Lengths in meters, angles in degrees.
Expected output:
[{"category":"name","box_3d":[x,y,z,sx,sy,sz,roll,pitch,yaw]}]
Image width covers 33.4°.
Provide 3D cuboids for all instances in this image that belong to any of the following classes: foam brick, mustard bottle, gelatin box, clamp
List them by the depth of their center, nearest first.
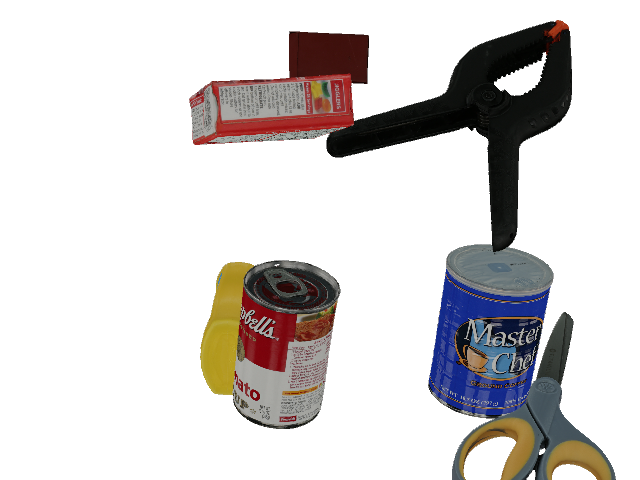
[{"category":"gelatin box","box_3d":[-0.029,-0.070,0.576,0.073,0.030,0.089,-5,3,-14]},{"category":"clamp","box_3d":[0.132,-0.089,0.805,0.165,0.209,0.036,40,-22,28]},{"category":"foam brick","box_3d":[0.008,-0.192,1.123,0.078,0.051,0.053,1,11,-11]},{"category":"mustard bottle","box_3d":[-0.092,0.079,1.173,0.058,0.096,0.191,1,28,1]}]

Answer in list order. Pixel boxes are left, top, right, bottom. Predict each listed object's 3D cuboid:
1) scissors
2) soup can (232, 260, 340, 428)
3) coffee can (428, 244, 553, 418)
[{"category":"scissors","box_3d":[0.148,0.103,0.633,0.096,0.016,0.201,20,34,29]},{"category":"soup can","box_3d":[-0.026,0.074,0.763,0.068,0.102,0.068,6,28,-3]},{"category":"coffee can","box_3d":[0.165,0.088,1.049,0.103,0.140,0.103,5,24,-2]}]
